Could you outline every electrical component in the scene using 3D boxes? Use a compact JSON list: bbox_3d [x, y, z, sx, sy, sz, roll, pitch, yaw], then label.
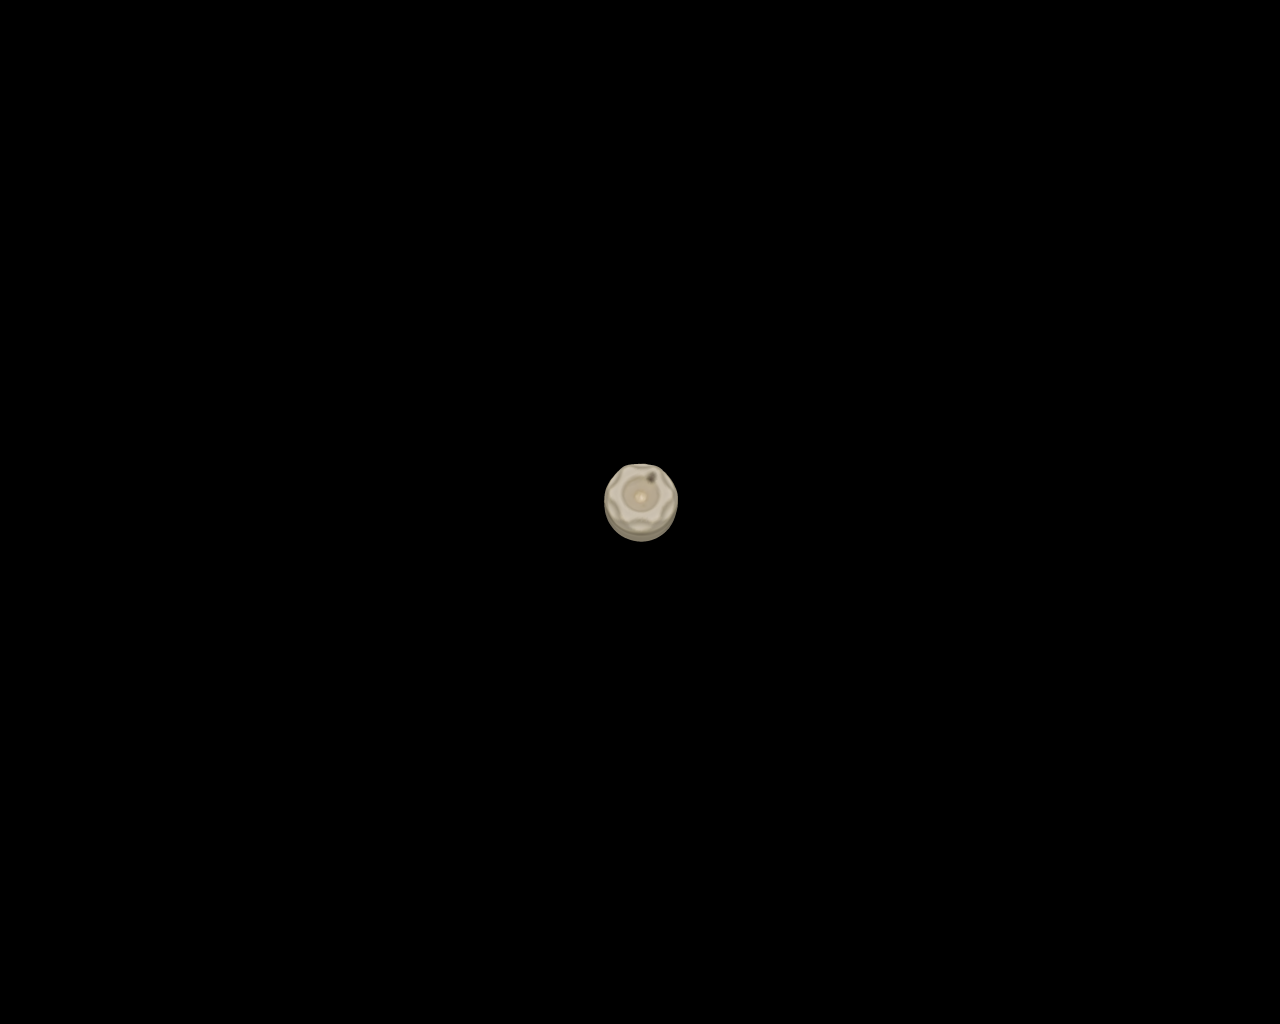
[{"bbox_3d":[0.001,-0.003,0.650,0.043,0.043,0.062,0,-16,0],"label":"electrical component"}]
